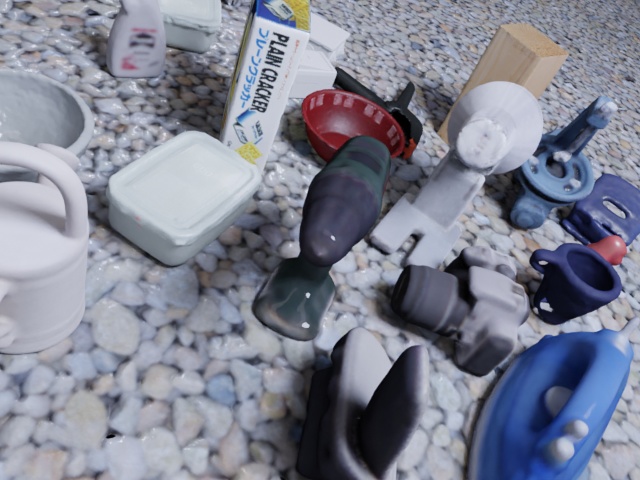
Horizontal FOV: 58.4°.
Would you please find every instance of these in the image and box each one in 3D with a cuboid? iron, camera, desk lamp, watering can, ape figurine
[{"bbox_3d":[0.238,0.173,0.560,0.118,0.141,0.259,40,44,14],"label":"iron"},{"bbox_3d":[0.160,0.060,0.661,0.137,0.100,0.143,21,43,-6],"label":"camera"},{"bbox_3d":[0.184,-0.086,0.732,0.118,0.213,0.204,34,43,9],"label":"desk lamp"},{"bbox_3d":[-0.240,-0.007,0.462,0.101,0.194,0.172,-4,50,-29],"label":"watering can"},{"bbox_3d":[0.396,0.031,0.811,0.076,0.092,0.078,24,43,-3],"label":"ape figurine"}]

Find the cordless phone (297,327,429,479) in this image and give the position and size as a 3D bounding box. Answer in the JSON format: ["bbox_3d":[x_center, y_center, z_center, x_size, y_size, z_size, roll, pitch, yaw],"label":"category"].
[{"bbox_3d":[0.054,0.125,0.484,0.094,0.185,0.147,16,43,-11],"label":"cordless phone"}]

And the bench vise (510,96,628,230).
[{"bbox_3d":[0.364,-0.146,0.873,0.121,0.219,0.207,18,43,-9],"label":"bench vise"}]

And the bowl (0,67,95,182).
[{"bbox_3d":[-0.328,-0.105,0.602,0.168,0.074,0.167,14,44,-14],"label":"bowl"}]

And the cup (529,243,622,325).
[{"bbox_3d":[0.308,0.061,0.737,0.118,0.095,0.091,21,43,-6],"label":"cup"}]

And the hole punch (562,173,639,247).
[{"bbox_3d":[0.461,-0.038,0.911,0.108,0.091,0.101,42,45,16],"label":"hole punch"}]

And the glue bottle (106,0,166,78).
[{"bbox_3d":[-0.237,-0.298,0.761,0.078,0.173,0.037,-15,56,-36],"label":"glue bottle"}]

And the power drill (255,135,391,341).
[{"bbox_3d":[0.005,0.002,0.562,0.075,0.208,0.230,26,43,0],"label":"power drill"}]
